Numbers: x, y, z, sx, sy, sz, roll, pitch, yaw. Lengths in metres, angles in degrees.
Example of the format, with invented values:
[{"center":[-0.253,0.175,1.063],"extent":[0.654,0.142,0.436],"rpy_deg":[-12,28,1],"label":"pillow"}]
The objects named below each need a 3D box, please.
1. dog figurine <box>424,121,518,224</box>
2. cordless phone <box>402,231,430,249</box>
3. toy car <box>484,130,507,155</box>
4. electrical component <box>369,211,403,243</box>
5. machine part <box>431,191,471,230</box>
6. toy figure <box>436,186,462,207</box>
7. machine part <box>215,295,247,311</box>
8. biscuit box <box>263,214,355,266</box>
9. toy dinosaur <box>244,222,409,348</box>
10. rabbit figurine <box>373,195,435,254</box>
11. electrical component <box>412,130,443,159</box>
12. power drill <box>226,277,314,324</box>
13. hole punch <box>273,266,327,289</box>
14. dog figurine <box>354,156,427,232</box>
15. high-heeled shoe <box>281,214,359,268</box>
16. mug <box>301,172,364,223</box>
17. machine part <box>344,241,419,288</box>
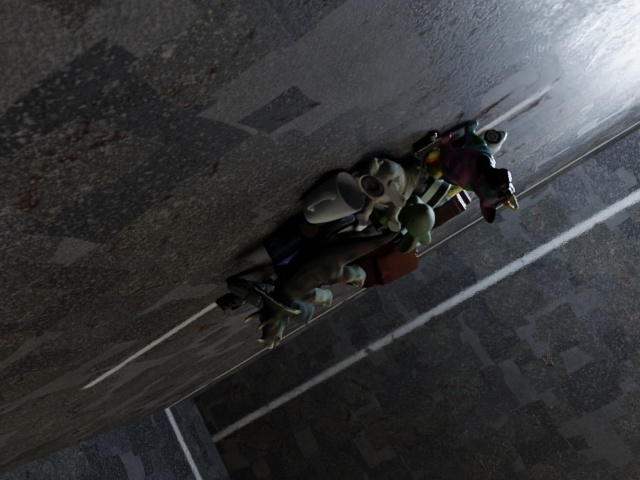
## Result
[{"center":[0.335,-0.133,1.176],"extent":[0.108,0.219,0.191],"rpy_deg":[-22,165,-18],"label":"dog figurine"},{"center":[0.264,-0.078,1.403],"extent":[0.184,0.146,0.089],"rpy_deg":[-36,-166,13],"label":"cordless phone"},{"center":[0.374,-0.209,1.331],"extent":[0.202,0.056,0.073],"rpy_deg":[-28,167,-4],"label":"toy car"},{"center":[0.165,-0.051,1.340],"extent":[0.075,0.119,0.047],"rpy_deg":[-28,167,3],"label":"electrical component"},{"center":[0.344,-0.100,1.545],"extent":[0.179,0.056,0.179],"rpy_deg":[-31,-164,10],"label":"machine part"},{"center":[0.335,-0.146,1.437],"extent":[0.180,0.082,0.089],"rpy_deg":[-39,166,26],"label":"toy figure"},{"center":[-0.237,0.172,1.502],"extent":[0.084,0.039,0.139],"rpy_deg":[-24,171,16],"label":"machine part"},{"center":[-0.026,-0.019,1.170],"extent":[0.203,0.063,0.059],"rpy_deg":[-35,165,21],"label":"biscuit box"},{"center":[-0.008,0.065,1.147],"extent":[0.405,0.131,0.192],"rpy_deg":[-44,154,24],"label":"toy dinosaur"},{"center":[0.195,-0.048,1.218],"extent":[0.121,0.158,0.170],"rpy_deg":[-21,-157,-14],"label":"rabbit figurine"},{"center":[0.222,-0.198,1.115],"extent":[0.063,0.021,0.094],"rpy_deg":[-31,167,8],"label":"electrical component"},{"center":[-0.130,0.143,1.406],"extent":[0.207,0.232,0.086],"rpy_deg":[147,-35,-81],"label":"power drill"},{"center":[-0.049,0.088,1.432],"extent":[0.092,0.116,0.142],"rpy_deg":[-29,169,34],"label":"hole punch"},{"center":[0.154,-0.137,1.103],"extent":[0.190,0.121,0.172],"rpy_deg":[-53,158,-33],"label":"dog figurine"},{"center":[-0.003,-0.004,1.308],"extent":[0.145,0.086,0.249],"rpy_deg":[-47,-167,-36],"label":"high-heeled shoe"},{"center":[0.013,-0.070,1.023],"extent":[0.107,0.081,0.109],"rpy_deg":[-28,175,36],"label":"mug"},{"center":[0.159,0.054,1.517],"extent":[0.201,0.087,0.201],"rpy_deg":[-22,-165,-29],"label":"machine part"}]
